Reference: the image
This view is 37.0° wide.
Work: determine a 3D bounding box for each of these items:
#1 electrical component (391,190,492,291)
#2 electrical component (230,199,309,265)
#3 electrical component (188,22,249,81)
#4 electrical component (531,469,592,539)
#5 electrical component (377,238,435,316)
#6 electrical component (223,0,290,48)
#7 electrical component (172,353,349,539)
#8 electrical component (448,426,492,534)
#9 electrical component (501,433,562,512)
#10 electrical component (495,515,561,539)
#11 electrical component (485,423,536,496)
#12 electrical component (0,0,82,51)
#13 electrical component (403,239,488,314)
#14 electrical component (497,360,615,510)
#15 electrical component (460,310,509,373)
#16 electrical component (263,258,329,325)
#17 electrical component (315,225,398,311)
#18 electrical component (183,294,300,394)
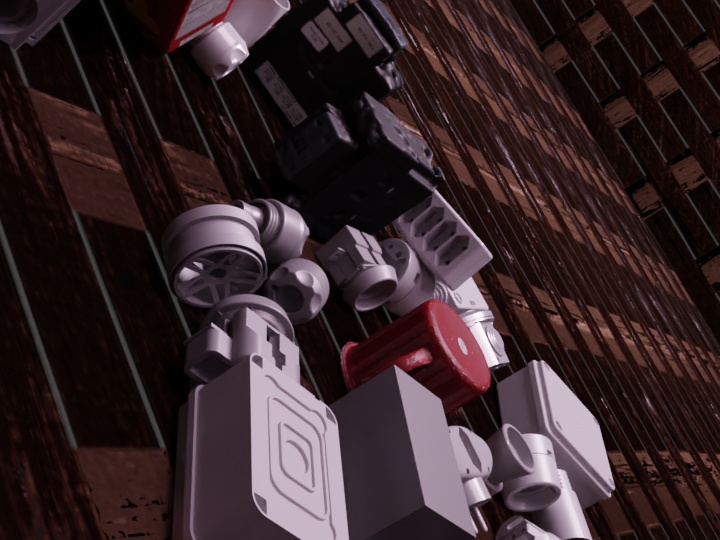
[{"bbox_3d":[0.075,-0.024,0.950,0.083,0.047,0.076,51,5,26],"label":"electrical component"},{"bbox_3d":[-0.070,-0.031,0.777,0.062,0.043,0.043,29,33,-49],"label":"electrical component"},{"bbox_3d":[-0.125,-0.193,0.898,0.062,0.043,0.043,52,21,-8],"label":"electrical component"},{"bbox_3d":[0.173,0.212,0.947,0.043,0.043,0.081,39,26,-38],"label":"electrical component"},{"bbox_3d":[0.033,0.008,0.931,0.047,0.055,0.055,41,25,-42],"label":"electrical component"},{"bbox_3d":[-0.104,-0.231,0.956,0.043,0.077,0.079,46,22,-24],"label":"electrical component"},{"bbox_3d":[-0.054,0.112,0.575,0.078,0.057,0.113,42,25,-33],"label":"electrical component"},{"bbox_3d":[0.073,0.160,0.805,0.077,0.043,0.079,15,46,-60],"label":"electrical component"},{"bbox_3d":[0.144,0.175,0.925,0.055,0.055,0.047,37,31,-41],"label":"electrical component"},{"bbox_3d":[0.136,0.222,0.858,0.046,0.040,0.040,39,26,-25],"label":"electrical component"},{"bbox_3d":[0.107,0.156,0.869,0.045,0.055,0.045,46,23,-25],"label":"electrical component"},{"bbox_3d":[-0.192,-0.201,0.651,0.079,0.121,0.063,26,33,-53],"label":"electrical component"},{"bbox_3d":[0.071,0.012,1.015,0.099,0.048,0.100,62,22,16],"label":"electrical component"},{"bbox_3d":[0.187,0.161,1.037,0.108,0.056,0.108,46,22,-24],"label":"electrical component"},{"bbox_3d":[0.083,0.070,0.915,0.080,0.080,0.051,4,60,-65],"label":"electrical component"},{"bbox_3d":[-0.043,0.012,0.772,0.043,0.043,0.062,54,19,-5],"label":"electrical component"},{"bbox_3d":[0.000,0.000,0.883,0.066,0.048,0.055,21,32,-57],"label":"electrical component"},{"bbox_3d":[-0.068,0.052,0.637,0.078,0.058,0.057,41,27,-32],"label":"electrical component"}]
